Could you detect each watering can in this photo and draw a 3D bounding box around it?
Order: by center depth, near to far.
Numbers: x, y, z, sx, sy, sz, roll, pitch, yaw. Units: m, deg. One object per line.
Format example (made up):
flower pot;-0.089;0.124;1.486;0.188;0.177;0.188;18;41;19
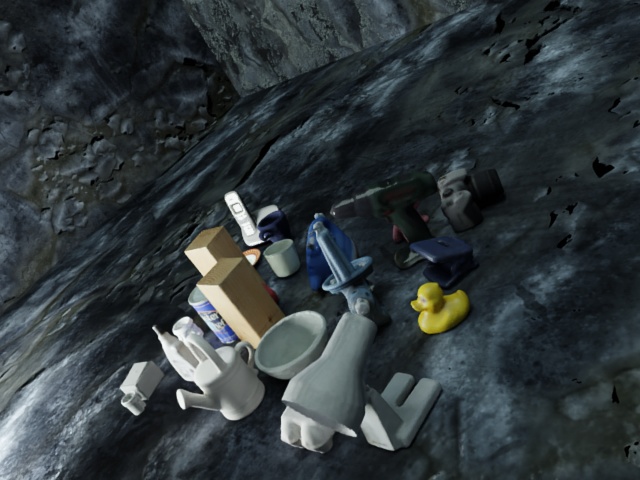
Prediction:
watering can;-0.206;0.267;1.144;0.100;0.194;0.173;-12;33;36

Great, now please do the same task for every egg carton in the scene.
egg carton;0.001;0.298;1.003;0.107;0.069;0.150;-7;35;41

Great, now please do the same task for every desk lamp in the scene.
desk lamp;0.063;0.230;0.885;0.117;0.214;0.203;0;40;48

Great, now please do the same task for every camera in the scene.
camera;0.341;-0.110;1.300;0.136;0.101;0.143;-22;28;20

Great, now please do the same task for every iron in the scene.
iron;0.013;0.005;1.419;0.118;0.142;0.258;-24;27;17

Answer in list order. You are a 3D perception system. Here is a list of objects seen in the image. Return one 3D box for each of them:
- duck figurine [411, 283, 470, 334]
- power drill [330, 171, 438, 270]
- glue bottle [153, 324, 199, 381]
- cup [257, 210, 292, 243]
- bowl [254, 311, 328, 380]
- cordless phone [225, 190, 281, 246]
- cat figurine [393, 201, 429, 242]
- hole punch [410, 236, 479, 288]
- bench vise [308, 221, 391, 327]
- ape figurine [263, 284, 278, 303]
duck figurine;0.218;0.115;1.061;0.104;0.086;0.077;-28;26;9
power drill;0.165;-0.043;1.256;0.229;0.209;0.075;-29;26;7
glue bottle;-0.329;0.257;1.322;0.078;0.173;0.037;-11;33;38
cup;-0.128;-0.017;1.671;0.091;0.095;0.118;-11;33;37
bowl;-0.046;0.228;1.173;0.167;0.075;0.167;-26;27;14
cordless phone;-0.200;-0.082;1.760;0.147;0.185;0.094;-22;28;21
cat figurine;0.202;-0.075;1.375;0.067;0.118;0.128;-6;36;43
hole punch;0.251;0.028;1.171;0.101;0.091;0.108;-37;26;-9
bench vise;0.065;0.066;1.164;0.121;0.220;0.206;-38;26;-12
ape figurine;-0.154;0.135;1.435;0.076;0.092;0.078;-12;32;36
